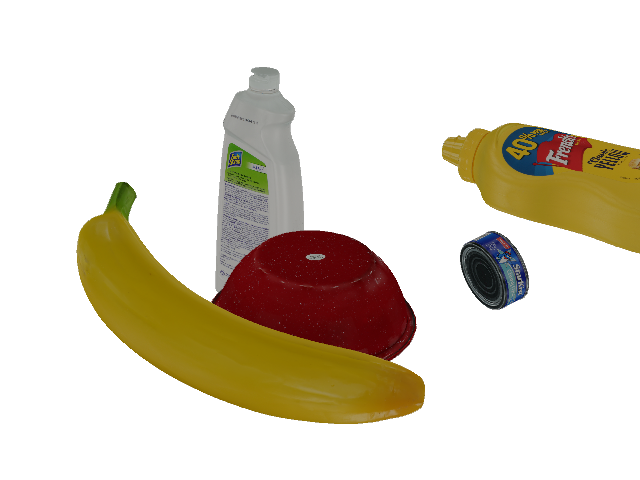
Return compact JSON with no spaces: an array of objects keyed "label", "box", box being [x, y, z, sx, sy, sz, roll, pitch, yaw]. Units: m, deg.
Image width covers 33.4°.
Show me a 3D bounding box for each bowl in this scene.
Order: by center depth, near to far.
[{"label":"bowl","box":[-0.005,0.036,0.812,0.162,0.055,0.162,2,27,-1]}]

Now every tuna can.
[{"label":"tuna can","box":[0.196,0.035,1.212,0.033,0.086,0.086,-24,9,-21]}]

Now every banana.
[{"label":"banana","box":[-0.048,0.035,0.484,0.198,0.069,0.037,33,-25,24]}]

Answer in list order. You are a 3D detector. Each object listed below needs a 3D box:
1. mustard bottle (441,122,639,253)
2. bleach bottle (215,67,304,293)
[{"label":"mustard bottle","box":[0.173,-0.044,0.763,0.192,0.058,0.096,18,37,32]},{"label":"bleach bottle","box":[-0.058,-0.054,1.118,0.103,0.251,0.068,17,27,25]}]
